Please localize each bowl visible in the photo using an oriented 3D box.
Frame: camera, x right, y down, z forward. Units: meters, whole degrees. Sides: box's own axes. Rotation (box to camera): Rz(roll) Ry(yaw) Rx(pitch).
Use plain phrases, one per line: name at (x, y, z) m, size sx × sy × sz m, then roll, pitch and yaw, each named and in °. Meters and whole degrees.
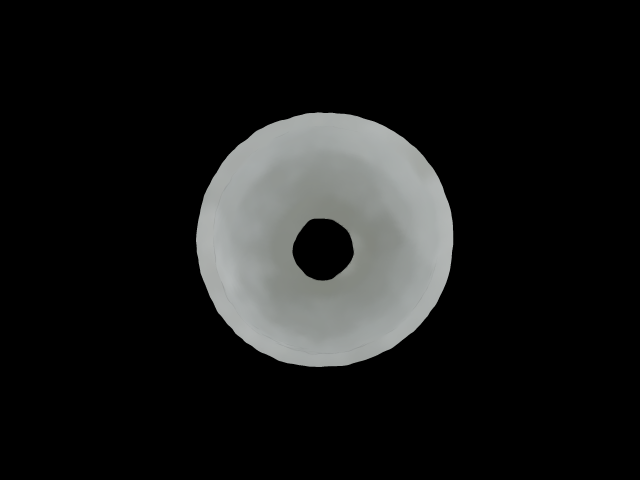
bowl at (0.004, 0.001, 0.400) m, size 0.167 × 0.075 × 0.167 m, roll 0°, pitch 82°, yaw 0°
